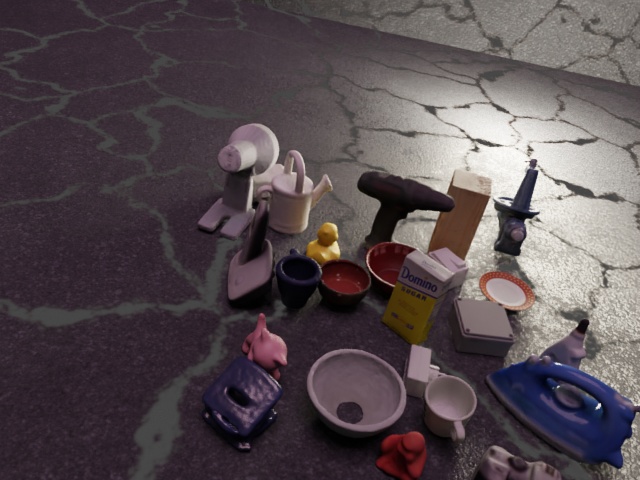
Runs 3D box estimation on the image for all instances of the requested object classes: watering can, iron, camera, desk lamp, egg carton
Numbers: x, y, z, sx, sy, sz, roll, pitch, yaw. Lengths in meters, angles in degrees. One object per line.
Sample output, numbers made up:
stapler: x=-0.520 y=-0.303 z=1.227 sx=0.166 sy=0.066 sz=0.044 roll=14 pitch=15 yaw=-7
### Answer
watering can: x=-0.059 y=-0.120 z=1.336 sx=0.173 sy=0.194 sz=0.100 roll=-22 pitch=48 yaw=-37
iron: x=0.428 y=0.273 z=1.005 sx=0.257 sy=0.141 sz=0.119 roll=30 pitch=40 yaw=22
camera: x=0.295 y=0.393 z=0.843 sx=0.143 sy=0.101 sz=0.137 roll=24 pitch=38 yaw=16
desk lamp: x=-0.184 y=-0.143 z=1.315 sx=0.118 sy=0.213 sz=0.203 roll=18 pitch=37 yaw=8
egg carton: x=-0.136 y=-0.140 z=1.445 sx=0.151 sy=0.069 sz=0.107 roll=-6 pitch=40 yaw=-23

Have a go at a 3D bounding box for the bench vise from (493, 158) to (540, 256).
bench vise: x=0.508 y=-0.080 z=1.426 sx=0.121 sy=0.220 sz=0.207 roll=5 pitch=37 yaw=-9

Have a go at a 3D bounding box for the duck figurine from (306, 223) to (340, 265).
duck figurine: x=0.012 y=0.005 z=1.284 sx=0.077 sy=0.086 sz=0.105 roll=19 pitch=37 yaw=10

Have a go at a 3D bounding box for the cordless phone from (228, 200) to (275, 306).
cordless phone: x=-0.130 y=0.026 z=1.132 sx=0.094 sy=0.185 sz=0.147 roll=3 pitch=38 yaw=-12

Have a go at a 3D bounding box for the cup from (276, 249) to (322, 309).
cup: x=-0.050 y=0.083 z=1.156 sx=0.092 sy=0.095 sz=0.117 roll=0 pitch=38 yaw=-16

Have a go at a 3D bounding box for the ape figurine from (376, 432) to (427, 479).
ape figurine: x=0.136 y=0.330 z=0.888 sx=0.076 sy=0.092 sz=0.077 roll=-4 pitch=40 yaw=-20

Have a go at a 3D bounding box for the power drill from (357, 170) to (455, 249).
power drill: x=0.180 y=-0.055 z=1.309 sx=0.229 sy=0.208 sz=0.076 roll=30 pitch=40 yaw=22

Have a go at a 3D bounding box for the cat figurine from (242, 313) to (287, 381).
cat figurine: x=-0.094 y=0.185 z=0.990 sx=0.067 sy=0.118 sz=0.127 roll=0 pitch=38 yaw=-15

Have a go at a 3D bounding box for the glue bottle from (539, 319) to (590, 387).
glue bottle: x=0.461 y=0.211 z=1.069 sx=0.037 sy=0.173 sz=0.078 roll=-6 pitch=40 yaw=-22

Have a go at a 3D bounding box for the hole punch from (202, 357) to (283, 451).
hole punch: x=-0.124 y=0.258 z=0.909 sx=0.108 sy=0.091 sz=0.101 roll=32 pitch=41 yaw=25

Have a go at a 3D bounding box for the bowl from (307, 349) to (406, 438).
bowl: x=0.055 y=0.268 z=0.960 sx=0.167 sy=0.075 sz=0.167 roll=8 pitch=37 yaw=-6
